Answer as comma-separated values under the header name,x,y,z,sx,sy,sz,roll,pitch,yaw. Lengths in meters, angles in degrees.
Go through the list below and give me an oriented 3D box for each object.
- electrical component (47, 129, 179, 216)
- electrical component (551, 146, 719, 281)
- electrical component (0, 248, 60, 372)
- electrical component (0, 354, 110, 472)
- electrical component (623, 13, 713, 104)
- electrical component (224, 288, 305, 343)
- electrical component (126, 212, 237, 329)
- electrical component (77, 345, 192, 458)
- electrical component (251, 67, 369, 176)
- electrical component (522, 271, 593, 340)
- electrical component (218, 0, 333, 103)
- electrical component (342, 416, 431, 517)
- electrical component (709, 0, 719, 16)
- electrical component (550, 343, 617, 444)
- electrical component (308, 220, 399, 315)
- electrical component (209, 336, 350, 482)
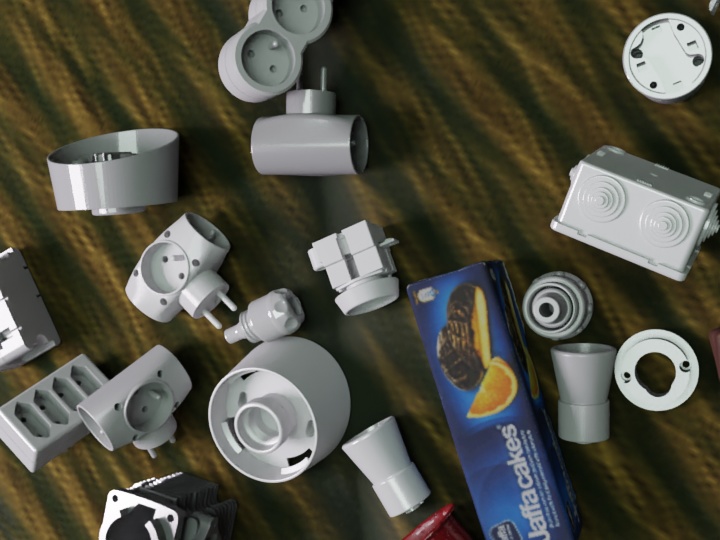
name,x,y,z,sx,sy,sz,roll,pitch,yaw
electrical component,-0.185,-0.075,0.815,0.099,0.099,0.064,-2,97,18
electrical component,0.180,-0.040,0.692,0.100,0.100,0.048,24,111,16
electrical component,-0.296,0.034,0.876,0.056,0.050,0.089,-28,83,17
electrical component,-0.241,0.121,0.853,0.047,0.083,0.075,44,142,12
electrical component,0.203,-0.137,0.708,0.055,0.047,0.055,0,91,18
electrical component,-0.075,0.039,0.811,0.061,0.035,0.035,-25,83,20
electrical component,-0.128,0.010,0.823,0.079,0.044,0.077,44,104,13
electrical component,-0.166,0.111,0.829,0.044,0.077,0.079,21,141,46
electrical component,-0.036,-0.110,0.790,0.077,0.043,0.079,2,91,19
electrical component,0.131,0.025,0.728,0.048,0.062,0.048,0,91,19
electrical component,-0.056,-0.184,0.785,0.052,0.074,0.138,32,79,-19
electrical component,0.022,0.145,0.779,0.044,0.044,0.065,-32,86,16
electrical component,0.250,-0.194,0.693,0.055,0.048,0.066,28,99,23
electrical component,0.153,0.085,0.734,0.044,0.044,0.065,0,96,18
electrical component,0.000,0.000,0.781,0.066,0.048,0.055,-23,77,17
electrical component,-0.061,0.106,0.806,0.099,0.064,0.099,6,107,22
